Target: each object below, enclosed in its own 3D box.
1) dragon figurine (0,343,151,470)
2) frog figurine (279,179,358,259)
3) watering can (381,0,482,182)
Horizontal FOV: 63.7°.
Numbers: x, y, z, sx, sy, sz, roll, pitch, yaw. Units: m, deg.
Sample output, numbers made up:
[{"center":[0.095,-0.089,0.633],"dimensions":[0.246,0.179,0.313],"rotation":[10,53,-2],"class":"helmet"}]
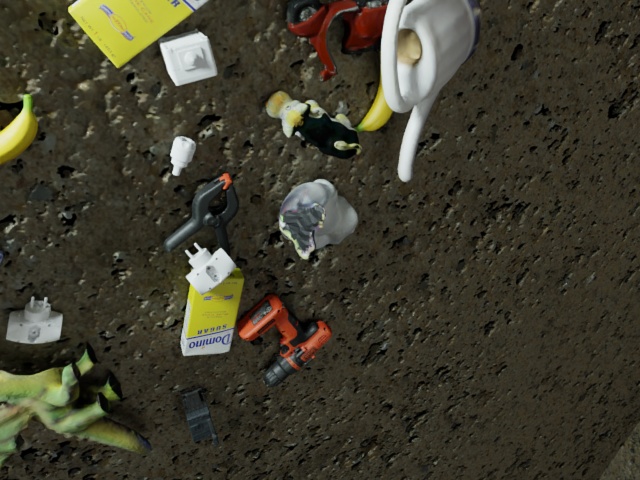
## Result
[{"center":[-0.478,0.316,0.890],"dimensions":[0.244,0.124,0.402],"rotation":[-26,123,-14],"class":"dragon figurine"},{"center":[0.003,-0.048,0.958],"dimensions":[0.161,0.123,0.135],"rotation":[-29,127,-54],"class":"frog figurine"},{"center":[0.176,-0.281,0.860],"dimensions":[0.228,0.105,0.339],"rotation":[-44,142,-28],"class":"watering can"}]
